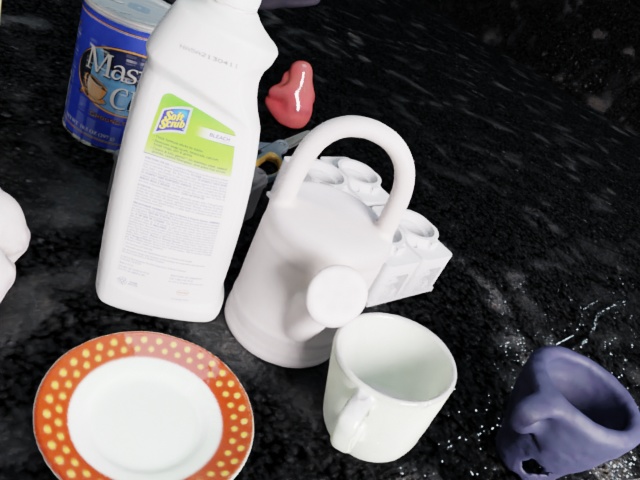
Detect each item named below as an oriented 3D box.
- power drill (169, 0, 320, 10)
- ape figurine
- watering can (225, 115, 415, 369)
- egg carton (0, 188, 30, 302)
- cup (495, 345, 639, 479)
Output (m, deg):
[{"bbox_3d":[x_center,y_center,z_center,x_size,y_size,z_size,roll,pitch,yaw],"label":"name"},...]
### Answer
[{"bbox_3d":[-0.132,-0.259,0.705,0.230,0.208,0.075,12,33,-22],"label":"power drill"},{"bbox_3d":[-0.036,-0.214,0.824,0.078,0.092,0.076,5,36,-31],"label":"ape figurine"},{"bbox_3d":[0.006,0.002,0.429,0.101,0.194,0.172,5,37,-31],"label":"watering can"},{"bbox_3d":[-0.266,-0.002,0.354,0.151,0.069,0.107,13,33,-22],"label":"egg carton"},{"bbox_3d":[0.169,0.144,0.434,0.118,0.095,0.091,0,39,-36],"label":"cup"}]
